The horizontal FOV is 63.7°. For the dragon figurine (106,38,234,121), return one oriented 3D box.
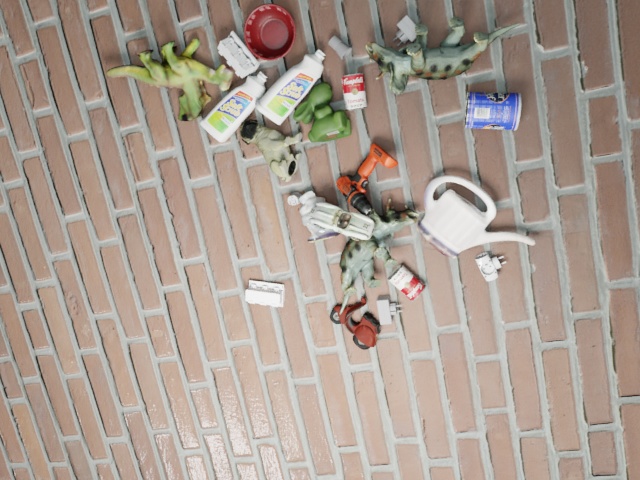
[{"bbox_3d":[-0.458,-0.490,1.628,0.408,0.124,0.240,-14,108,18],"label":"dragon figurine"}]

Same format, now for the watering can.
[{"bbox_3d":[0.438,-0.036,1.521,0.348,0.105,0.221,40,109,2],"label":"watering can"}]

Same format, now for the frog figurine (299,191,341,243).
[{"bbox_3d":[0.005,-0.081,1.607,0.138,0.122,0.159,-15,91,-17],"label":"frog figurine"}]
